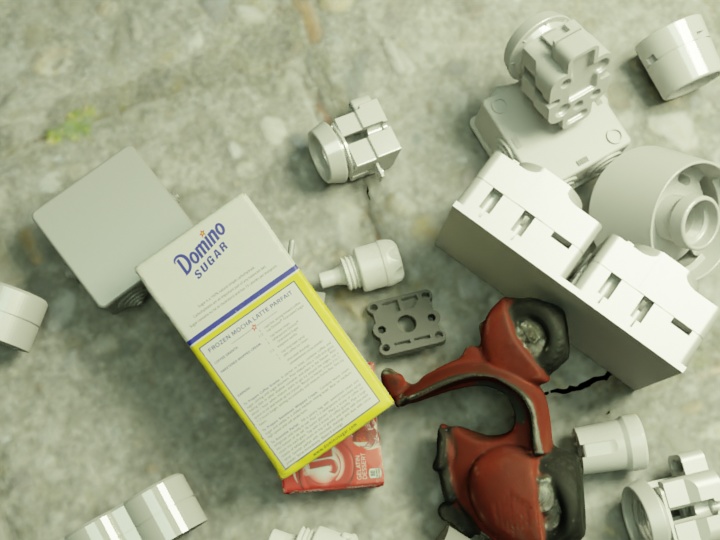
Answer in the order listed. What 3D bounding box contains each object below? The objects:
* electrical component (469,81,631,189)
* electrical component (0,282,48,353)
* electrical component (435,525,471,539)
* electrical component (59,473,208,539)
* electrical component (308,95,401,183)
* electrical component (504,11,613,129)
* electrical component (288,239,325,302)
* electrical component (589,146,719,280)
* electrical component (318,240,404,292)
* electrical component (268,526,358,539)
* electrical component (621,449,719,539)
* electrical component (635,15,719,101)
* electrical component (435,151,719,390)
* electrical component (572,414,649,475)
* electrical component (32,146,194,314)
[{"bbox_3d":[0.145,-0.105,0.819,0.100,0.048,0.099,-29,80,-9],"label":"electrical component"},{"bbox_3d":[-0.301,0.035,0.765,0.138,0.052,0.073,18,77,1],"label":"electrical component"},{"bbox_3d":[0.025,0.233,0.730,0.074,0.052,0.138,32,86,3],"label":"electrical component"},{"bbox_3d":[-0.165,0.205,0.733,0.138,0.052,0.073,-29,80,-9],"label":"electrical component"},{"bbox_3d":[-0.006,-0.094,0.812,0.055,0.048,0.066,-23,79,-15],"label":"electrical component"},{"bbox_3d":[0.140,-0.147,0.768,0.058,0.078,0.057,-30,61,-11],"label":"electrical component"},{"bbox_3d":[-0.064,0.015,0.782,0.077,0.043,0.079,7,88,-1],"label":"electrical component"},{"bbox_3d":[0.228,-0.040,0.796,0.099,0.064,0.099,-8,106,-30],"label":"electrical component"},{"bbox_3d":[0.000,0.000,0.796,0.061,0.035,0.035,-16,79,-4],"label":"electrical component"},{"bbox_3d":[-0.034,0.198,0.746,0.062,0.048,0.048,18,77,8],"label":"electrical component"},{"bbox_3d":[0.221,0.172,0.757,0.057,0.058,0.078,-12,78,-8],"label":"electrical component"},{"bbox_3d":[0.249,-0.164,0.836,0.055,0.055,0.047,-23,83,-8],"label":"electrical component"},{"bbox_3d":[0.152,0.000,0.767,0.186,0.105,0.060,36,78,5],"label":"electrical component"},{"bbox_3d":[0.180,0.127,0.775,0.046,0.040,0.040,-9,78,1],"label":"electrical component"},{"bbox_3d":[-0.174,-0.027,0.786,0.100,0.048,0.099,-37,82,-10],"label":"electrical component"}]
